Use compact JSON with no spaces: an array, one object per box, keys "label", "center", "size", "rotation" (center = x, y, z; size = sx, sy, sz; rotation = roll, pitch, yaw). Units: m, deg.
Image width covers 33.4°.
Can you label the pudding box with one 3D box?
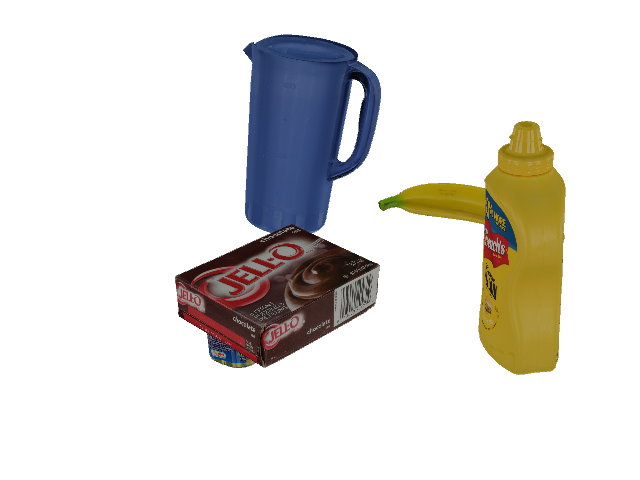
[{"label":"pudding box","center":[-0.029,0.035,0.733],"size":[0.090,0.039,0.113],"rotation":[26,36,38]}]

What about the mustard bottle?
[{"label":"mustard bottle","center":[0.156,0.001,0.825],"size":[0.058,0.192,0.096],"rotation":[-5,26,-5]}]

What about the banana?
[{"label":"banana","center":[0.164,-0.029,1.121],"size":[0.198,0.037,0.069],"rotation":[10,39,24]}]

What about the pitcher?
[{"label":"pitcher","center":[-0.023,-0.131,1.357],"size":[0.144,0.243,0.149],"rotation":[-3,25,-22]}]

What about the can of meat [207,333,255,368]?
[{"label":"can of meat","center":[-0.072,0.066,1.057],"size":[0.058,0.084,0.101],"rotation":[11,28,28]}]
